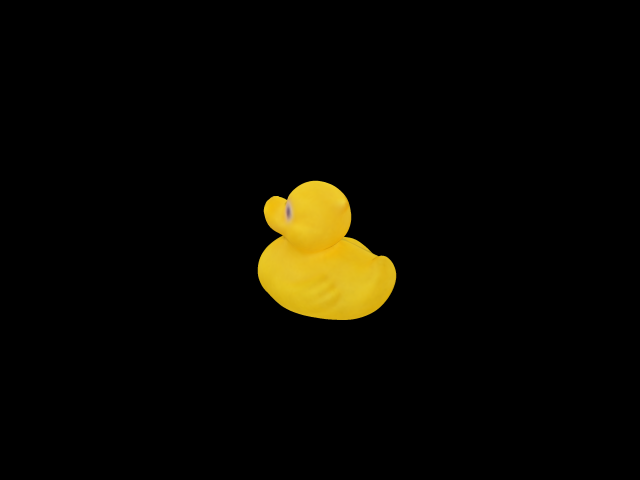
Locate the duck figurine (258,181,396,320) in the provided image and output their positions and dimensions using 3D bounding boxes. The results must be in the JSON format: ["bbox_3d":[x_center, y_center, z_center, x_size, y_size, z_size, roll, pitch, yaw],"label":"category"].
[{"bbox_3d":[0.004,0.001,0.400,0.104,0.086,0.078,17,40,22],"label":"duck figurine"}]
